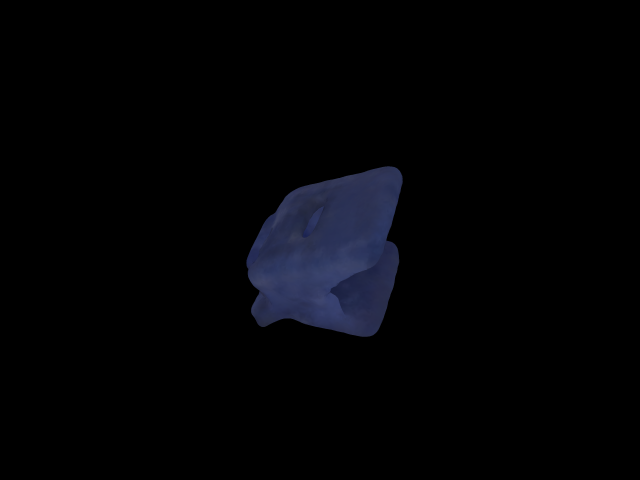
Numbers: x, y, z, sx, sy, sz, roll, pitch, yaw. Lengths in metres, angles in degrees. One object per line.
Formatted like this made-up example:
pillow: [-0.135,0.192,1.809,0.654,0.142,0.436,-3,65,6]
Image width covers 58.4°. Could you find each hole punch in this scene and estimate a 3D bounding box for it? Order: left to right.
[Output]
hole punch: [0.004,0.001,0.400,0.101,0.091,0.109,10,43,11]
